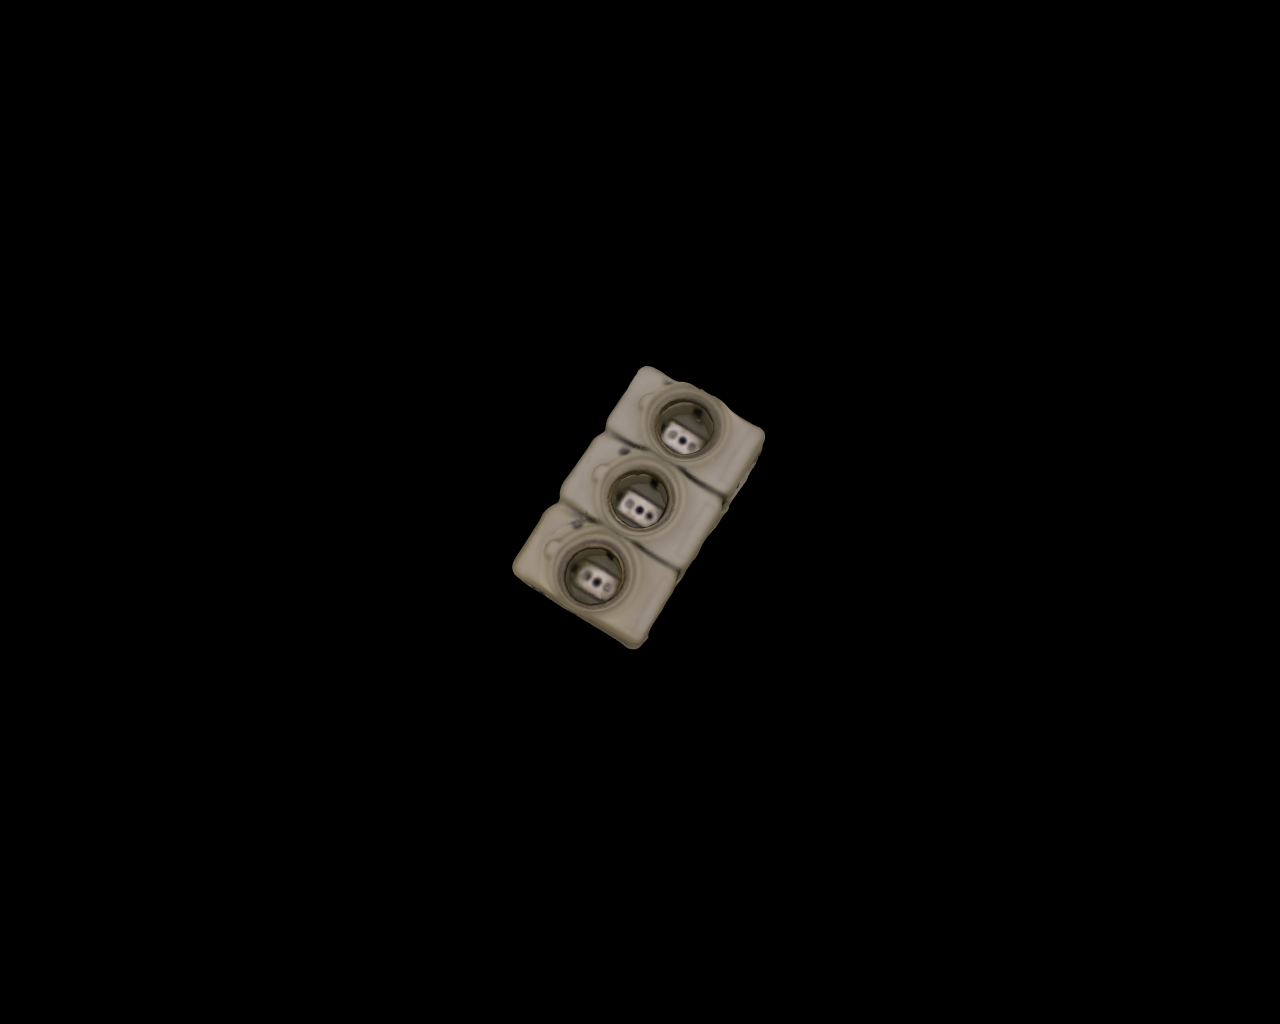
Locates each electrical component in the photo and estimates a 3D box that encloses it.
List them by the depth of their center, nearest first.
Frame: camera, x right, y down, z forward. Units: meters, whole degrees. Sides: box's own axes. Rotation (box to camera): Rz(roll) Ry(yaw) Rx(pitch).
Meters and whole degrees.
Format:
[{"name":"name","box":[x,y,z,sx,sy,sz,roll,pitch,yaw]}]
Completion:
[{"name":"electrical component","box":[0.001,-0.003,0.650,0.089,0.150,0.061,31,-11,7]}]
